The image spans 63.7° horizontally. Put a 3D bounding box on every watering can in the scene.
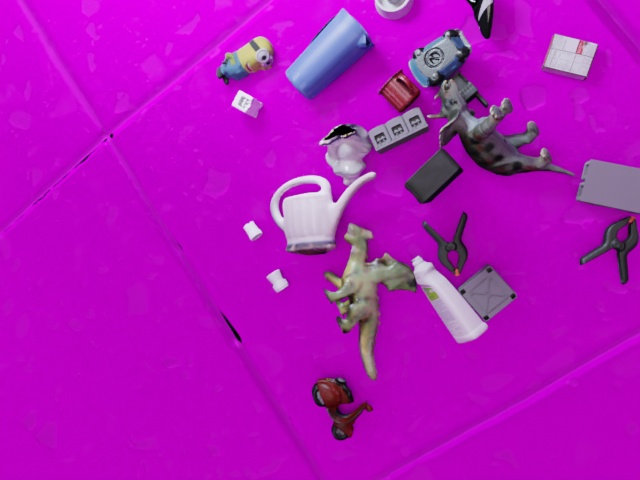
[{"bbox_3d":[0.004,-0.072,1.427,0.346,0.225,0.104,-6,-2,32],"label":"watering can"}]

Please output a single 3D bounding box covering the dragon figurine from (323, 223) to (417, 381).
[{"bbox_3d":[0.151,0.149,1.414,0.242,0.412,0.122,-27,-5,5],"label":"dragon figurine"}]

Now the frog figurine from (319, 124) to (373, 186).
[{"bbox_3d":[0.085,-0.239,1.440,0.137,0.156,0.125,-23,31,11],"label":"frog figurine"}]
